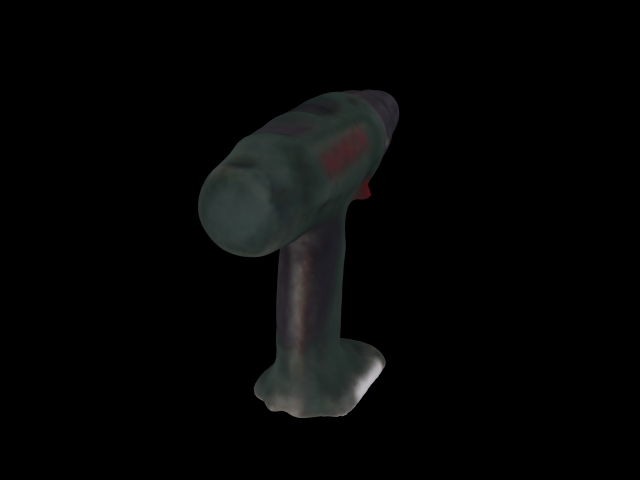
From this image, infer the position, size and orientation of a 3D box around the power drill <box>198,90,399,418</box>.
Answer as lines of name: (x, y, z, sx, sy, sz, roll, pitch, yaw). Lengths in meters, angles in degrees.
power drill: (0.004, 0.001, 0.400, 0.075, 0.208, 0.230, 6, 15, 23)
